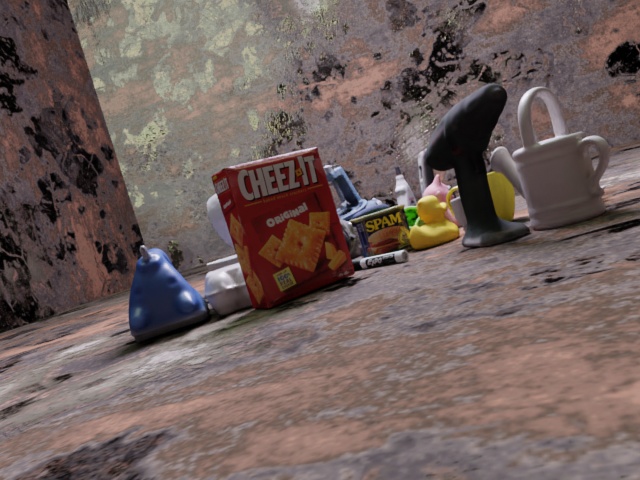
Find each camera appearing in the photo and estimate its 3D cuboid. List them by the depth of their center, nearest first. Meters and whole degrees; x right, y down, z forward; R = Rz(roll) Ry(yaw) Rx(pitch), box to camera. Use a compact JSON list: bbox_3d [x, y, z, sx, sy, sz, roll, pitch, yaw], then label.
[{"bbox_3d":[0.011,0.004,1.187,0.143,0.101,0.137,-16,3,10],"label":"camera"}]

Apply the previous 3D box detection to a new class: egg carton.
[{"bbox_3d":[-0.139,0.077,0.959,0.107,0.069,0.150,-17,3,-11],"label":"egg carton"}]

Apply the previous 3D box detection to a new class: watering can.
[{"bbox_3d":[0.320,-0.119,0.814,0.172,0.194,0.101,-15,4,36],"label":"watering can"}]

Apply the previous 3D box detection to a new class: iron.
[{"bbox_3d":[-0.258,0.076,0.953,0.119,0.141,0.258,-17,3,-9],"label":"iron"}]

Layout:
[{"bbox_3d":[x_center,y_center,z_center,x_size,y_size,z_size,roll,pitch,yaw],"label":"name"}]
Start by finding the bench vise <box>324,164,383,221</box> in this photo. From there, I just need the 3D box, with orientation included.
[{"bbox_3d":[0.076,-0.093,1.492,0.121,0.220,0.208,-15,3,26],"label":"bench vise"}]

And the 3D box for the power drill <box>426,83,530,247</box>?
[{"bbox_3d":[0.228,-0.099,0.829,0.076,0.208,0.229,-17,3,-11],"label":"power drill"}]

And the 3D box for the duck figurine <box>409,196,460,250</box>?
[{"bbox_3d":[0.194,-0.034,1.011,0.105,0.086,0.077,-19,4,-37],"label":"duck figurine"}]

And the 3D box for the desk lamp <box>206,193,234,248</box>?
[{"bbox_3d":[-0.089,-0.019,1.074,0.202,0.213,0.118,-16,3,20],"label":"desk lamp"}]

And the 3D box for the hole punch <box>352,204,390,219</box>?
[{"bbox_3d":[0.113,-0.031,1.370,0.109,0.091,0.101,-18,3,-26],"label":"hole punch"}]

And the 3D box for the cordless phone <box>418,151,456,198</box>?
[{"bbox_3d":[0.275,-0.131,1.413,0.094,0.185,0.147,-17,3,-4],"label":"cordless phone"}]

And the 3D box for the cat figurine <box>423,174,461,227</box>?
[{"bbox_3d":[0.258,-0.081,1.233,0.067,0.118,0.128,-16,3,11],"label":"cat figurine"}]

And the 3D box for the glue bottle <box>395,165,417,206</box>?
[{"bbox_3d":[0.229,-0.117,1.544,0.037,0.173,0.078,-15,3,29],"label":"glue bottle"}]

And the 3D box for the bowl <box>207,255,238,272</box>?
[{"bbox_3d":[-0.172,0.066,1.326,0.167,0.075,0.167,-17,3,1],"label":"bowl"}]
